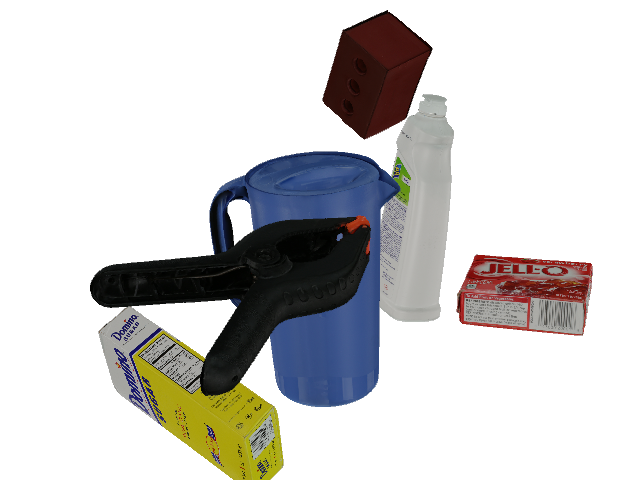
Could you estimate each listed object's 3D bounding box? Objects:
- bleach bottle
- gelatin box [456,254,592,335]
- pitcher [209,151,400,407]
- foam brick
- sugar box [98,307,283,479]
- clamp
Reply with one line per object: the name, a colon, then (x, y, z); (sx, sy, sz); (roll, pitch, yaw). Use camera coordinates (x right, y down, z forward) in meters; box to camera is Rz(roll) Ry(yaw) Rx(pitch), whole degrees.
bleach bottle: (0.113, -0.040, 1.224); (0.068, 0.251, 0.103); (0, 21, -23)
gelatin box: (0.149, 0.037, 0.772); (0.089, 0.030, 0.073); (5, 21, 17)
pitcher: (-0.011, 0.040, 1.072); (0.144, 0.243, 0.149); (-21, 27, -36)
foam brick: (0.043, -0.128, 0.830); (0.051, 0.053, 0.078); (-32, -25, -33)
sugar box: (-0.113, 0.137, 0.924); (0.176, 0.093, 0.048); (27, 53, 27)
clamp: (-0.031, 0.030, 0.607); (0.171, 0.039, 0.120); (-19, 43, -26)
